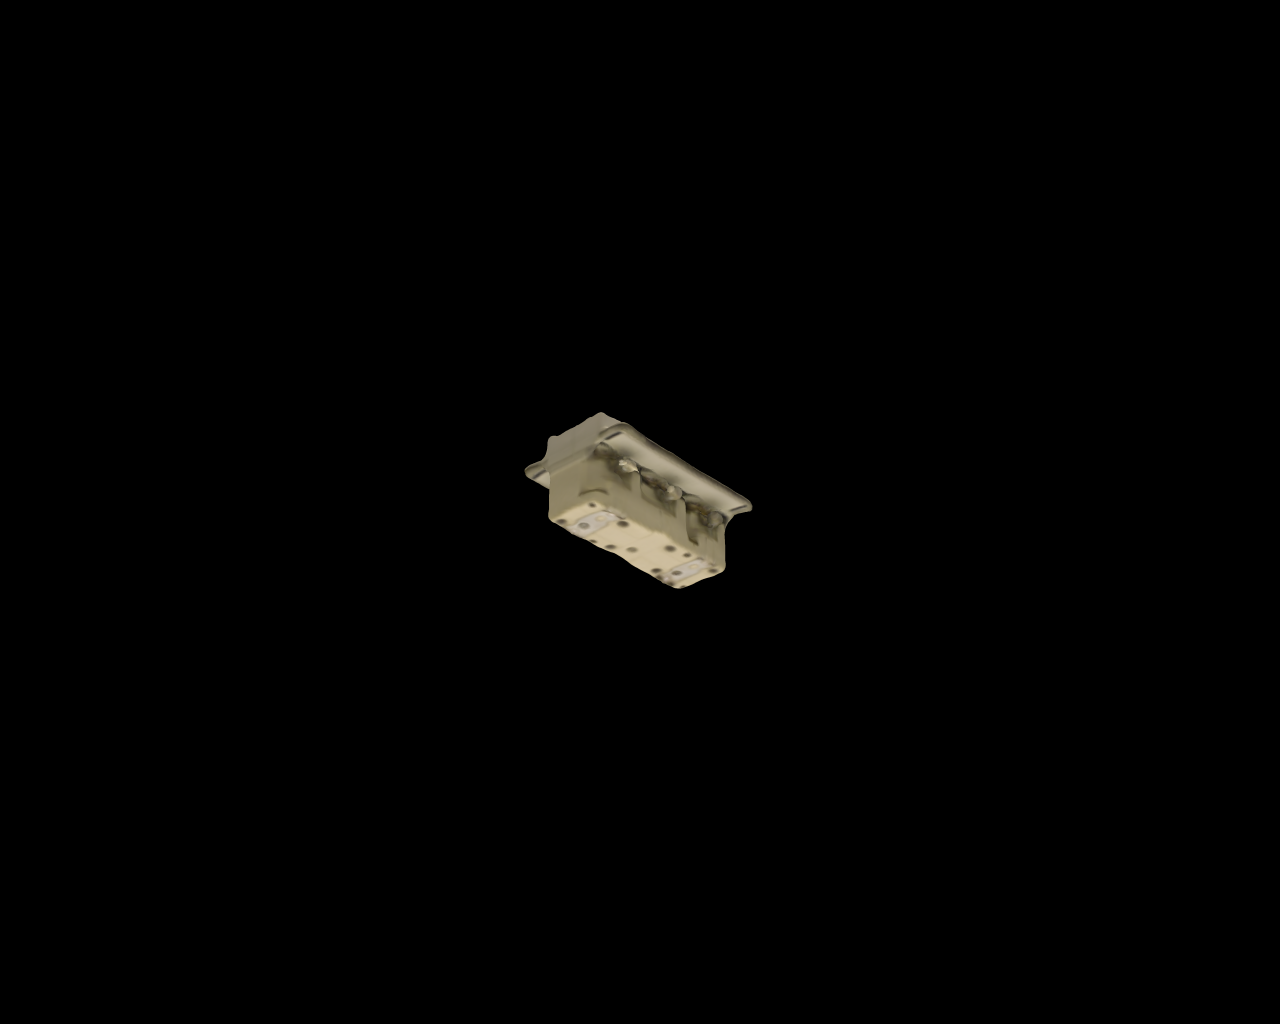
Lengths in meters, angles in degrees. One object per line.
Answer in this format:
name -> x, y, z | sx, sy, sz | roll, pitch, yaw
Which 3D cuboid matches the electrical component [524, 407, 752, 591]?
electrical component -> 0.001, -0.003, 0.650 | 0.078, 0.063, 0.121 | -24, -38, 34
